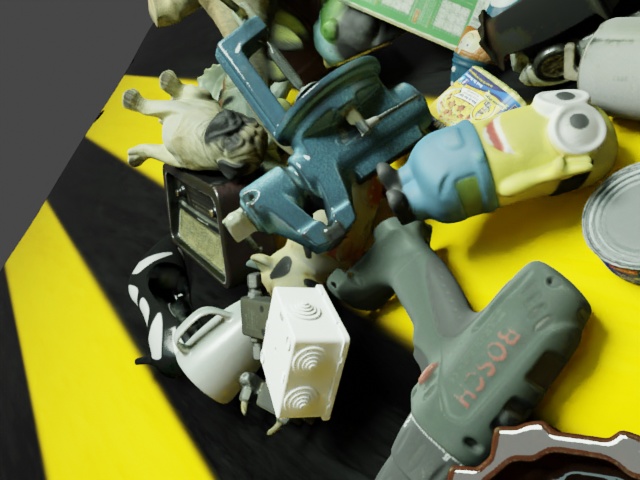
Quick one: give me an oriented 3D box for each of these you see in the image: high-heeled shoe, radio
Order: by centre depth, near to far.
[{"bbox_3d":[-0.144,-0.035,0.733,0.230,0.073,0.131,26,124,52],"label":"radio"},{"bbox_3d":[-0.199,0.075,0.762,0.145,0.086,0.249,-20,53,33],"label":"high-heeled shoe"}]

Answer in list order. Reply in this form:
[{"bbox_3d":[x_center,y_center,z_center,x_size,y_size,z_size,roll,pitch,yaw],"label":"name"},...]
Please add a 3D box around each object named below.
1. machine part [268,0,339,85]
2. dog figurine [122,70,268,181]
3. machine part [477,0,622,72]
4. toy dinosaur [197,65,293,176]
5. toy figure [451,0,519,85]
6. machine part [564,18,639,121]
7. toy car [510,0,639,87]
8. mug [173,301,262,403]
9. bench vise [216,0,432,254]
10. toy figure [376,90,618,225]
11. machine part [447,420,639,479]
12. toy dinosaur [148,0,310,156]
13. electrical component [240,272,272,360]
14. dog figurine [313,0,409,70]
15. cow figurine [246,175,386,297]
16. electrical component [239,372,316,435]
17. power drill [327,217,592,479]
[{"bbox_3d":[-0.042,-0.342,0.793,0.087,0.201,0.201,-33,43,33],"label":"machine part"},{"bbox_3d":[-0.132,-0.141,0.699,0.191,0.121,0.172,14,39,18],"label":"dog figurine"},{"bbox_3d":[0.204,-0.207,0.462,0.139,0.039,0.084,-28,59,33],"label":"machine part"},{"bbox_3d":[-0.104,-0.163,0.810,0.192,0.131,0.405,-45,40,34],"label":"toy dinosaur"},{"bbox_3d":[0.189,-0.222,0.567,0.154,0.058,0.064,-49,9,12],"label":"toy figure"},{"bbox_3d":[0.275,-0.113,0.369,0.079,0.079,0.243,-58,37,-2],"label":"machine part"},{"bbox_3d":[0.263,-0.199,0.466,0.202,0.056,0.073,-20,56,40],"label":"toy car"},{"bbox_3d":[-0.105,0.111,0.610,0.107,0.109,0.081,-45,29,-6],"label":"mug"},{"bbox_3d":[-0.027,-0.112,0.506,0.224,0.240,0.129,-36,-5,5],"label":"bench vise"},{"bbox_3d":[0.142,-0.062,0.438,0.180,0.089,0.082,-20,77,16],"label":"toy figure"},{"bbox_3d":[0.146,0.187,0.288,0.179,0.056,0.179,-19,57,33],"label":"machine part"},{"bbox_3d":[-0.097,-0.306,0.617,0.105,0.198,0.471,161,102,-72],"label":"toy dinosaur"},{"bbox_3d":[-0.055,0.080,0.553,0.063,0.021,0.094,1,95,46],"label":"electrical component"},{"bbox_3d":[0.042,-0.346,0.678,0.191,0.219,0.109,-32,14,-36],"label":"dog figurine"},{"bbox_3d":[-0.001,-0.002,0.590,0.127,0.085,0.195,12,75,45],"label":"cow figurine"},{"bbox_3d":[-0.038,0.153,0.545,0.102,0.045,0.078,14,76,52],"label":"electrical component"},{"bbox_3d":[0.080,0.085,0.437,0.232,0.086,0.207,-49,32,12],"label":"power drill"}]
